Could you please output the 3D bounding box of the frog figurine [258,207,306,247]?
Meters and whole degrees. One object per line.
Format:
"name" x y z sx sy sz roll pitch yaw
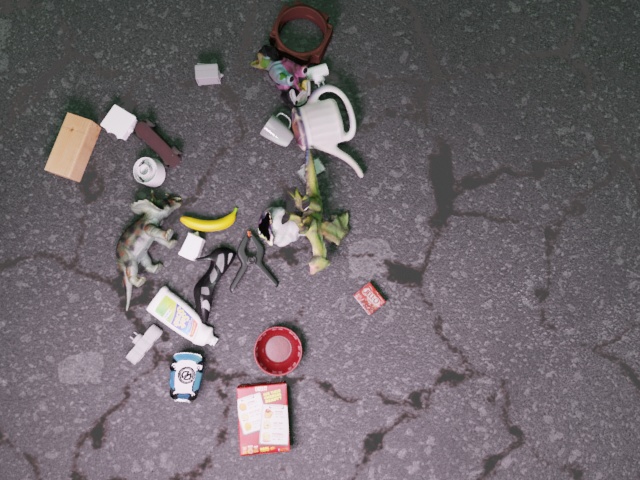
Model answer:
"frog figurine" -0.127 -0.048 1.770 0.160 0.138 0.121 -9 -9 -41

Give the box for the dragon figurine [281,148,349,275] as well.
"dragon figurine" 0.005 -0.088 1.750 0.240 0.417 0.121 28 -24 -38

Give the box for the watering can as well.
"watering can" 0.025 -0.367 1.806 0.224 0.347 0.104 -14 1 -4
